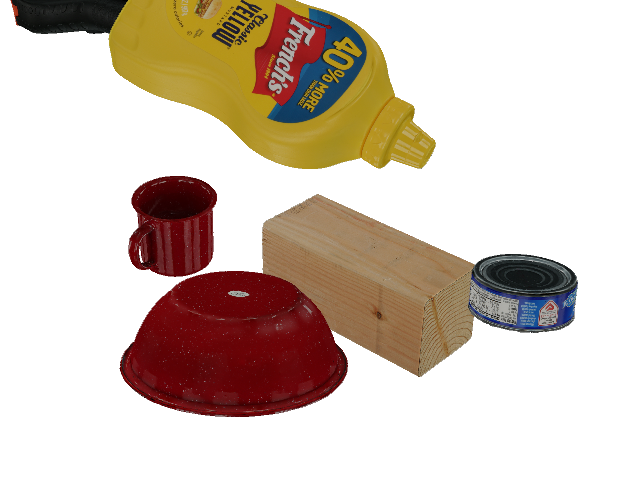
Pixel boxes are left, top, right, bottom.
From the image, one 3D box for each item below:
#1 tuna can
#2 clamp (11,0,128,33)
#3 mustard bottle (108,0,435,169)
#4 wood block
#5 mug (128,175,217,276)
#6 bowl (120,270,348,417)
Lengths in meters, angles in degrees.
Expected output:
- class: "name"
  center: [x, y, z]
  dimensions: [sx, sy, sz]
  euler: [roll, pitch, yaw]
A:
- class: "tuna can"
  center: [0.163, 0.041, 0.860]
  dimensions: [0.086, 0.034, 0.086]
  euler: [1, 21, -1]
- class: "clamp"
  center: [-0.160, -0.181, 0.821]
  dimensions: [0.172, 0.039, 0.120]
  euler: [13, 24, 32]
- class: "mustard bottle"
  center: [-0.020, -0.095, 0.618]
  dimensions: [0.192, 0.096, 0.058]
  euler: [31, -25, 10]
- class: "wood block"
  center: [0.045, 0.041, 1.071]
  dimensions: [0.206, 0.091, 0.090]
  euler: [26, 39, 34]
- class: "mug"
  center: [-0.167, -0.008, 1.178]
  dimensions: [0.093, 0.081, 0.117]
  euler: [22, 39, 25]
- class: "bowl"
  center: [-0.059, 0.062, 0.750]
  dimensions: [0.162, 0.055, 0.162]
  euler: [2, 19, -1]
